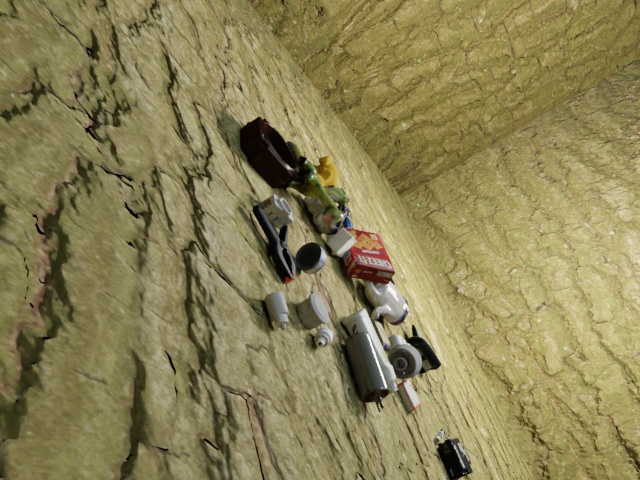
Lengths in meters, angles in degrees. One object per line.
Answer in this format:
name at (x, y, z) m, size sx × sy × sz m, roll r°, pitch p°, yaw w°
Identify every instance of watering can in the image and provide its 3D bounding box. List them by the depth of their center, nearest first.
watering can at (0.229, 0.224, 1.843) m, size 0.221 × 0.103 × 0.355 m, roll 48°, pitch 21°, yaw -23°

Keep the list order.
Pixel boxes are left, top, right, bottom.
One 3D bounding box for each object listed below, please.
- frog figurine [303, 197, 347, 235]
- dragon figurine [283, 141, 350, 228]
frog figurine at (0.005, -0.091, 1.806) m, size 0.160 × 0.120 × 0.139 m, roll 24°, pitch 25°, yaw 6°
dragon figurine at (-0.004, -0.191, 1.763) m, size 0.240 × 0.120 × 0.420 m, roll 32°, pitch 28°, yaw -28°
